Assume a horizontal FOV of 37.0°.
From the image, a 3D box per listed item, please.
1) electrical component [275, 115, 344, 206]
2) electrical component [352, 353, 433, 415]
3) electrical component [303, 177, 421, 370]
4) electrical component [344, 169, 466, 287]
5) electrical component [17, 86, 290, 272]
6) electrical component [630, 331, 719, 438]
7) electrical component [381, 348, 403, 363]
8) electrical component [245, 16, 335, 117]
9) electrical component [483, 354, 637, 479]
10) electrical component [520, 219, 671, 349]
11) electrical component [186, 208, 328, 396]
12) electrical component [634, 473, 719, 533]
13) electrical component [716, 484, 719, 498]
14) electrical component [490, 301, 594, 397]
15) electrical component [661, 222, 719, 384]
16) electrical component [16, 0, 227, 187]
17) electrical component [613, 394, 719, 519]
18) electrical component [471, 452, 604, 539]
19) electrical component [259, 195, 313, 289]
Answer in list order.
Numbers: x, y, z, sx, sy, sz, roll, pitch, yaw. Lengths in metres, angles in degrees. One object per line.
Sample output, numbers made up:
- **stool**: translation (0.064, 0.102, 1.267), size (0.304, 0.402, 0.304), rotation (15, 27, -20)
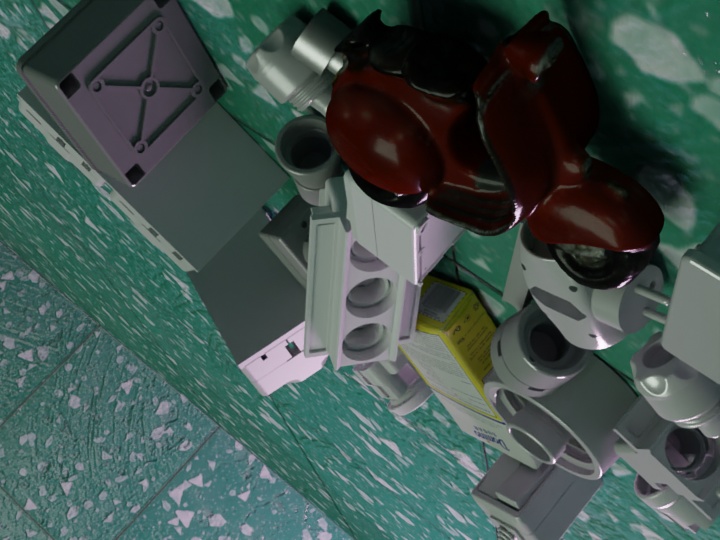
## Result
- **electrical component**: translation (-0.030, -0.070, 0.726), size (0.044, 0.044, 0.065), rotation (37, 168, 18)
- **electrical component**: translation (0.035, 0.092, 0.964), size (0.057, 0.058, 0.078), rotation (48, 163, -9)
- **electrical component**: translation (0.000, 0.000, 0.722), size (0.063, 0.079, 0.121), rotation (-112, 21, -46)
- **electrical component**: translation (0.029, -0.046, 0.610), size (0.061, 0.061, 0.096), rotation (37, 163, 18)
- **electrical component**: translation (-0.163, -0.099, 0.847), size (0.186, 0.105, 0.060), rotation (46, 164, -12)
- **electrical component**: translation (0.177, 0.064, 0.579), size (0.062, 0.043, 0.043), rotation (48, 163, -23)
- **electrical component**: translation (0.007, 0.035, 0.904), size (0.081, 0.043, 0.043), rotation (47, 163, -16)
- **electrical component**: translation (-0.031, -0.111, 0.618), size (0.062, 0.043, 0.043), rotation (44, 164, -10)
- **electrical component**: translation (0.134, 0.097, 0.734), size (0.108, 0.060, 0.108), rotation (39, 164, 14)
- **electrical component**: translation (0.127, 0.008, 0.550), size (0.079, 0.043, 0.077), rotation (27, 158, 43)
- **electrical component**: translation (-0.085, 0.026, 0.940), size (0.150, 0.089, 0.061), rotation (54, 176, 42)
- **electrical component**: translation (0.214, 0.149, 0.721), size (0.046, 0.040, 0.040), rotation (40, 165, -14)
- **electrical component**: translation (0.219, 0.094, 0.532), size (0.047, 0.065, 0.077), rotation (35, -169, 25)
- **electrical component**: translation (0.114, 0.047, 0.666), size (0.055, 0.055, 0.047), rotation (41, 160, 5)
- **electrical component**: translation (0.180, 0.021, 0.447), size (0.100, 0.048, 0.099), rotation (35, 162, 24)
- **electrical component**: translation (-0.164, -0.134, 0.753), size (0.056, 0.108, 0.108), rotation (27, 158, 36)
- **electrical component**: translation (0.193, 0.110, 0.663), size (0.081, 0.042, 0.064), rotation (44, 166, -2)
- **electrical component**: translation (0.138, 0.179, 0.871), size (0.062, 0.096, 0.061), rotation (17, 150, 55)
- **electrical component**: translation (-0.029, -0.018, 0.846), size (0.065, 0.047, 0.077), rotation (51, 162, -27)
